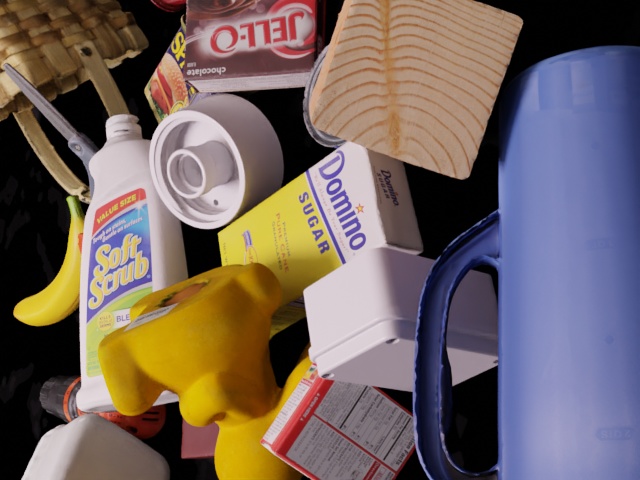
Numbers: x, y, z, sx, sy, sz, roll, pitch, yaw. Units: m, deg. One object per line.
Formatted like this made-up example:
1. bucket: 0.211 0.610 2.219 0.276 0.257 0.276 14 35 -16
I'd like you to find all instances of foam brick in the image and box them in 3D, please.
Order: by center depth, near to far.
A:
1. foam brick: -0.075 0.135 0.851 0.053 0.051 0.078 -13 72 47

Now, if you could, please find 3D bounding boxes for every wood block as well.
1. wood block: 0.048 -0.102 0.651 0.206 0.090 0.091 -93 22 -80

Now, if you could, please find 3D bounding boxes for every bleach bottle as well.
1. bleach bottle: -0.165 0.016 0.916 0.103 0.068 0.251 -13 75 19

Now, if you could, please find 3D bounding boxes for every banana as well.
1. banana: -0.265 0.040 1.102 0.070 0.037 0.198 57 131 25

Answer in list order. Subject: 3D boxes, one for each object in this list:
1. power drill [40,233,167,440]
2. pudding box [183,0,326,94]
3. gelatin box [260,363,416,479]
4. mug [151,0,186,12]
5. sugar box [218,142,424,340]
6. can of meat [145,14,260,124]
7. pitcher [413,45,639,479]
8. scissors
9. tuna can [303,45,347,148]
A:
1. power drill: -0.202 0.088 1.010 0.185 0.057 0.187 1 85 46
2. pudding box: -0.052 -0.168 0.862 0.114 0.039 0.090 -3 75 16
3. gelatin box: 0.017 0.128 0.700 0.073 0.089 0.030 -55 22 -10
4. mug: -0.096 -0.249 0.919 0.082 0.117 0.093 -5 92 30
5. sugar box: -0.006 0.001 0.805 0.177 0.048 0.093 -35 56 41
6. can of meat: -0.107 -0.136 0.948 0.084 0.057 0.102 -53 46 31
7. pitcher: 0.142 0.029 0.555 0.145 0.149 0.243 -24 61 51
8. scissors: -0.222 -0.074 0.990 0.096 0.201 0.016 -44 12 47
9. tuna can: 0.027 -0.109 0.800 0.086 0.033 0.086 -14 71 47
